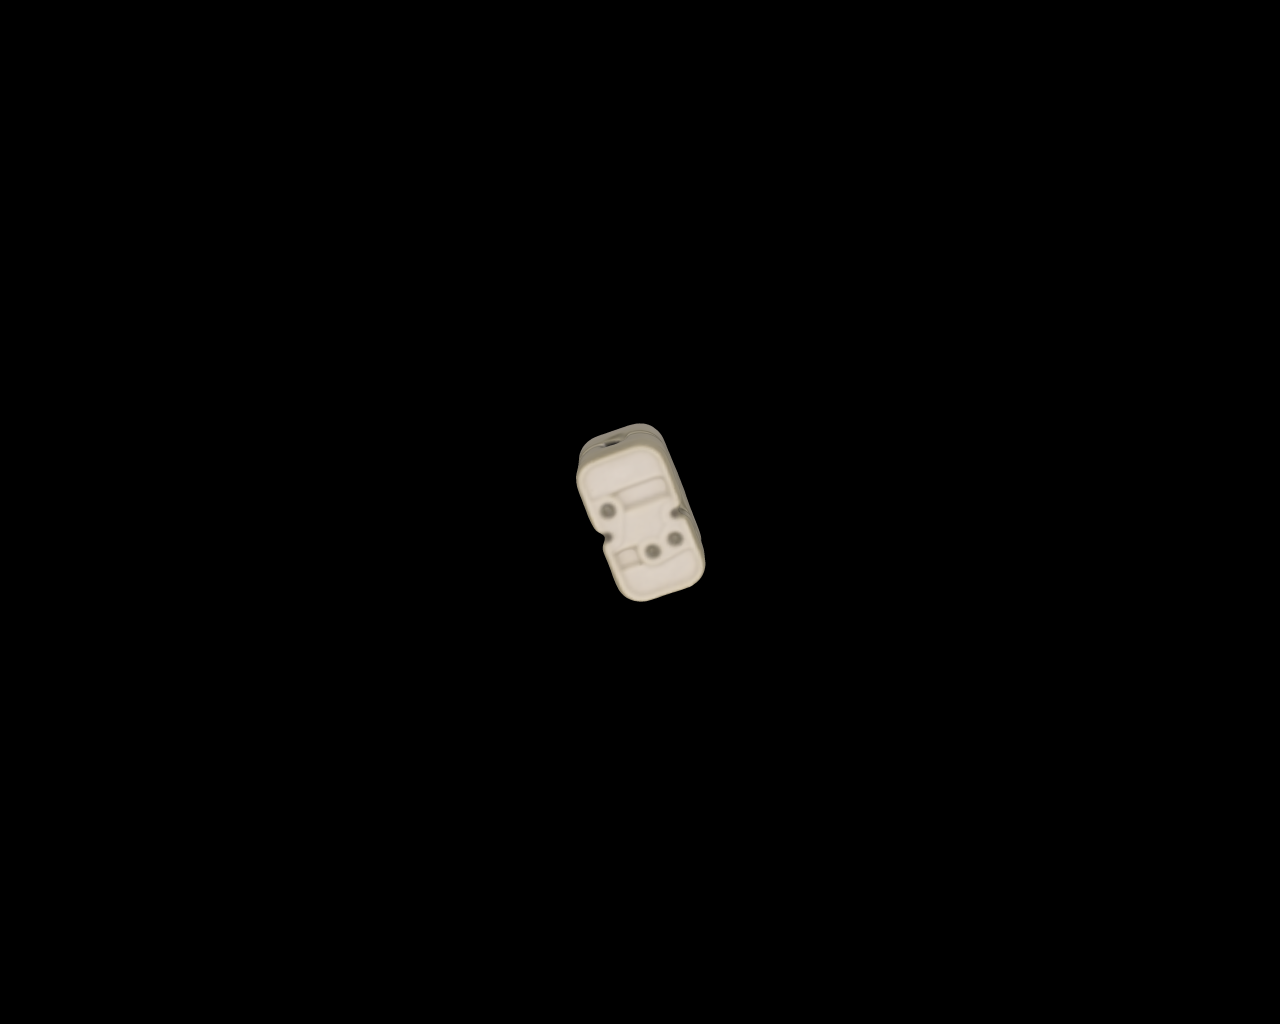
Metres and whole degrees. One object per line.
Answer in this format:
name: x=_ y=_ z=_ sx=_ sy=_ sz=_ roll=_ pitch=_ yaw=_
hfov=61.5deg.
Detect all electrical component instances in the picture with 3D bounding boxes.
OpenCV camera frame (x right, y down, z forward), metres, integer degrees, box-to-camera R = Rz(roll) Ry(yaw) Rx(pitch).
electrical component: x=0.001 y=-0.003 z=0.650 sx=0.054 sy=0.095 sz=0.059 roll=-19 pitch=20 yaw=7
